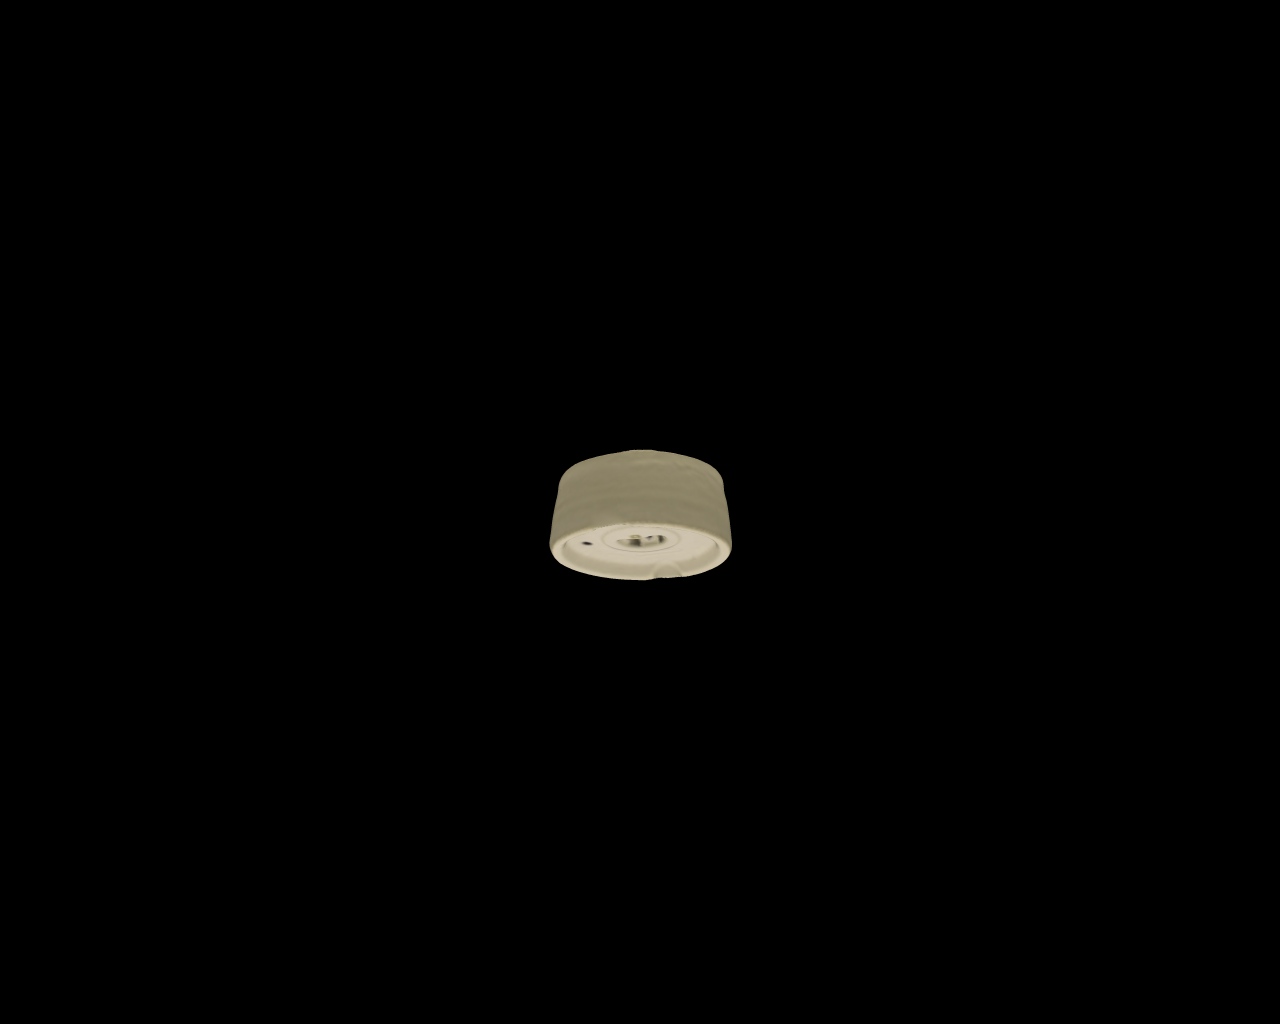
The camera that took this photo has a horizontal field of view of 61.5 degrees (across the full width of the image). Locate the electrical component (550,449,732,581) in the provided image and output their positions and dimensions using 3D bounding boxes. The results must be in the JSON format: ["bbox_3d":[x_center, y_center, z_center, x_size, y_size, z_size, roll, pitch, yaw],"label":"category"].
[{"bbox_3d":[0.001,-0.003,0.650,0.108,0.060,0.108,0,-21,0],"label":"electrical component"}]
